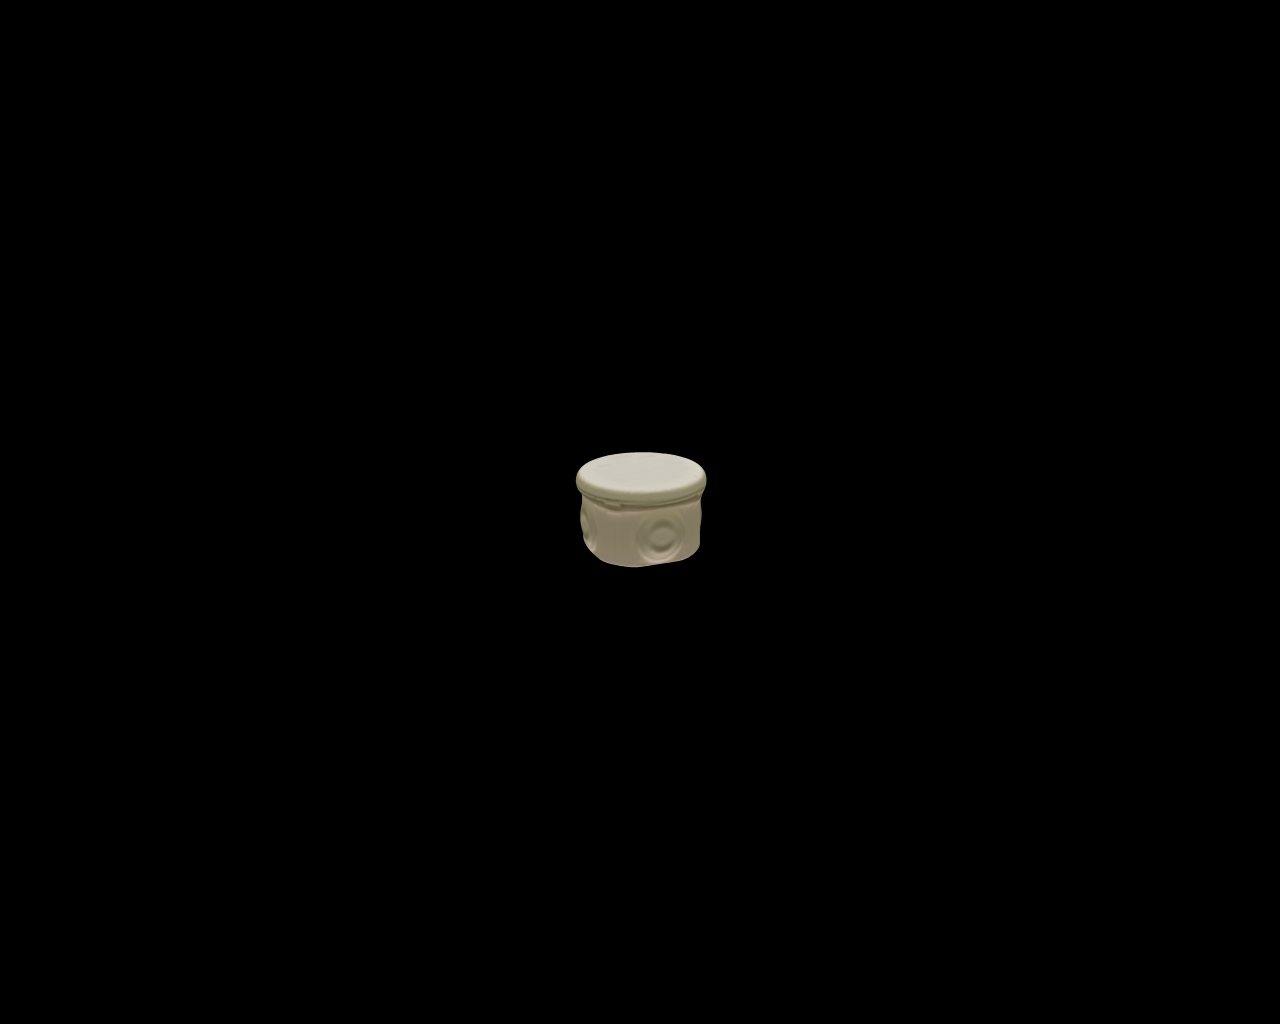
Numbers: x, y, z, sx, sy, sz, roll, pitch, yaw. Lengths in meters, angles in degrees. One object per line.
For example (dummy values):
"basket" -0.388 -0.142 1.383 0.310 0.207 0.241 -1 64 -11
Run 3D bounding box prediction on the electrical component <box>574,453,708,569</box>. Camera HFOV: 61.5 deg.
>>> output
"electrical component" 0.001 -0.003 0.650 0.080 0.050 0.080 0 21 0
